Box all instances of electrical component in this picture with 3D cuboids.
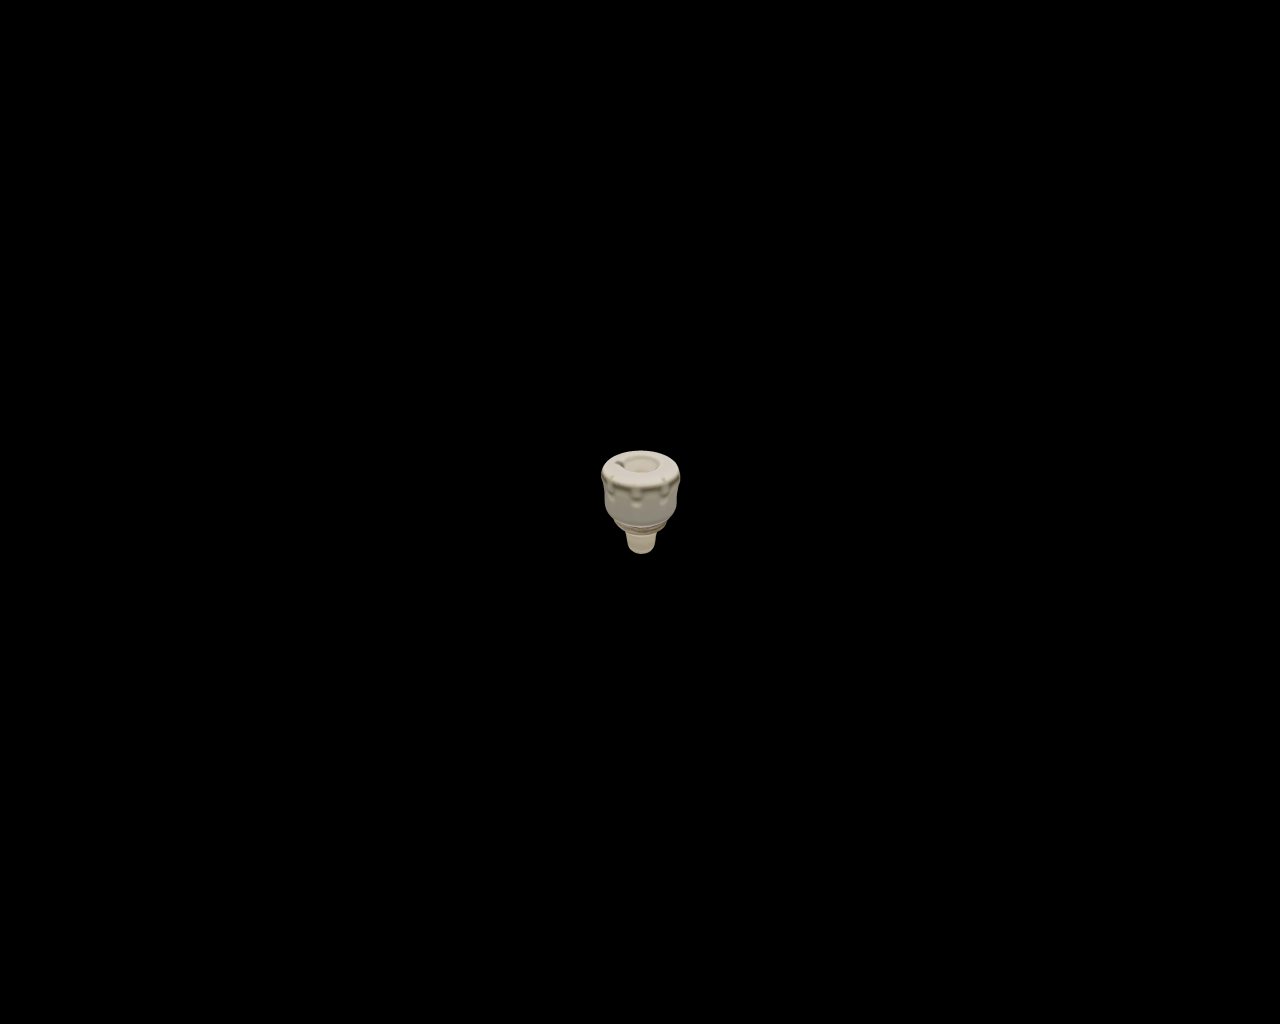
[{"bbox_3d":[0.001,-0.003,0.650,0.048,0.062,0.048,0,29,0],"label":"electrical component"}]
